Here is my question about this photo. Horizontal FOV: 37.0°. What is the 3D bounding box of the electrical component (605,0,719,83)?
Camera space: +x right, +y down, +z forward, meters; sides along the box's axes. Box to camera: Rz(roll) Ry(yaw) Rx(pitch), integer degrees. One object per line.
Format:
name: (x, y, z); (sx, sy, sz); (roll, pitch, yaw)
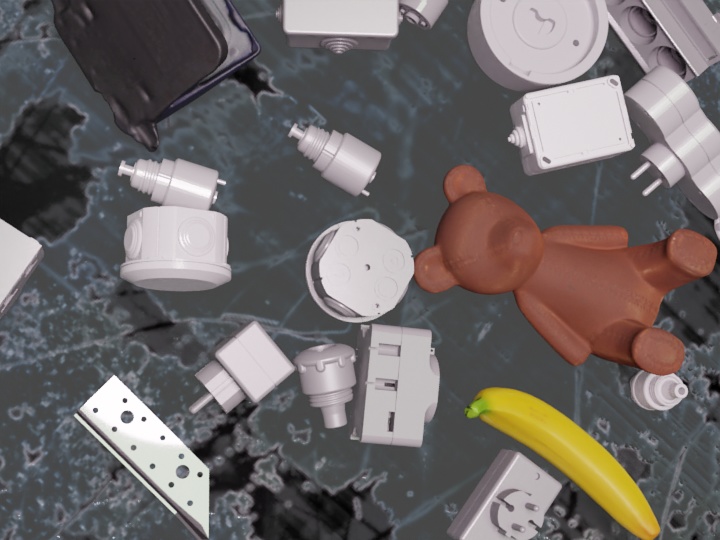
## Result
electrical component: (0.248, -0.217, 0.898); (0.063, 0.079, 0.121); (-40, 95, -28)

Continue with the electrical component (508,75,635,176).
electrical component: (0.165, -0.115, 0.879); (0.096, 0.061, 0.061); (-13, 89, -6)

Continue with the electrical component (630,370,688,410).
electrical component: (0.247, 0.098, 0.877); (0.035, 0.061, 0.035); (1, 86, -13)

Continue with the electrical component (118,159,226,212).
electrical component: (-0.143, -0.065, 0.812); (0.078, 0.040, 0.040); (17, 82, -11)

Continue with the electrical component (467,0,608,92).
electrical component: (0.140, -0.197, 0.877); (0.108, 0.060, 0.108); (1, 85, -13)

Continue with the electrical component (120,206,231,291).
electrical component: (-0.135, -0.014, 0.790); (0.080, 0.080, 0.051); (2, 80, -13)

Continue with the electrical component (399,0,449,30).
electrical component: (0.059, -0.228, 0.872); (0.044, 0.044, 0.065); (35, 84, -8)

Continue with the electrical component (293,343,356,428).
electrical component: (-0.024, 0.089, 0.825); (0.048, 0.048, 0.062); (-11, 94, -14)

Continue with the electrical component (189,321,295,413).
electrical component: (-0.096, 0.080, 0.798); (0.077, 0.066, 0.047); (-40, 95, -13)

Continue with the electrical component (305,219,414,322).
electrical component: (0.000, 0.000, 0.834); (0.080, 0.051, 0.080); (1, 85, -13)

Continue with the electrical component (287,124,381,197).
electrical component: (-0.020, -0.090, 0.842); (0.078, 0.040, 0.040); (30, 80, -9)

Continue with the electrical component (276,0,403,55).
electrical component: (-0.016, -0.220, 0.843); (0.100, 0.048, 0.099); (1, 85, -4)

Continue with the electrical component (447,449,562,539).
electrical component: (0.118, 0.188, 0.833); (0.047, 0.076, 0.083); (38, 78, -7)

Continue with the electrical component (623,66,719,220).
electrical component: (0.257, -0.093, 0.888); (0.074, 0.052, 0.138); (-41, 112, 2)

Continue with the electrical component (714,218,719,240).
electrical component: (0.334, -0.041, 0.908); (0.048, 0.062, 0.048); (1, 85, -13)

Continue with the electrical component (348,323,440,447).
electrical component: (0.027, 0.089, 0.833); (0.056, 0.050, 0.089); (7, 84, -12)

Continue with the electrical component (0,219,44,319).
electrical component: (-0.312, -0.020, 0.758); (0.150, 0.062, 0.089); (34, 79, -8)
